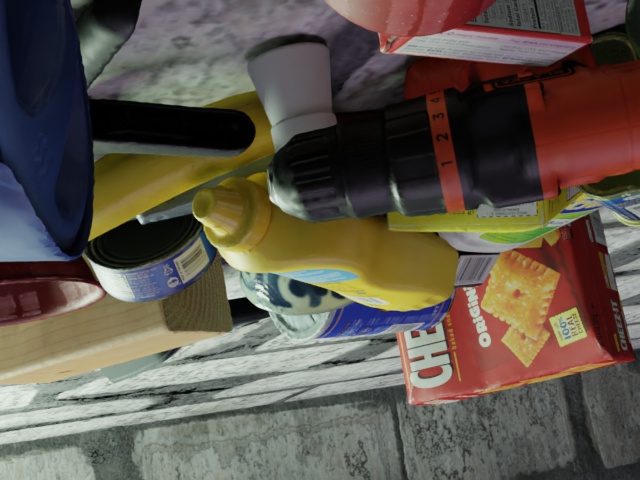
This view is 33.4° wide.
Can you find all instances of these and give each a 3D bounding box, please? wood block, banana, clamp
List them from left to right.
[{"bbox_3d":[-0.120,-0.058,0.527,0.172,0.039,0.120,-15,143,30],"label":"clamp"},{"bbox_3d":[-0.187,0.058,0.896,0.206,0.090,0.090,-18,166,28],"label":"wood block"},{"bbox_3d":[-0.076,-0.041,0.591,0.197,0.037,0.069,-24,159,-9],"label":"banana"}]

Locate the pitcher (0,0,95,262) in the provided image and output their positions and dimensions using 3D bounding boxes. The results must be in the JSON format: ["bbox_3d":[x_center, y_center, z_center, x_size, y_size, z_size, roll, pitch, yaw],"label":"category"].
[{"bbox_3d":[-0.206,-0.047,0.376,0.243,0.145,0.149,-7,155,0],"label":"pitcher"}]

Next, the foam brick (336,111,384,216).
[{"bbox_3d":[0.023,-0.047,0.697,0.053,0.051,0.078,-6,166,-17],"label":"foam brick"}]

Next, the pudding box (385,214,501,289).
[{"bbox_3d":[0.074,0.001,0.863,0.113,0.090,0.039,1,123,-38],"label":"pudding box"}]

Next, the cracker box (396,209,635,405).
[{"bbox_3d":[0.174,0.060,1.029,0.214,0.164,0.072,-19,163,31],"label":"cracker box"}]

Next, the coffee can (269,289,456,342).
[{"bbox_3d":[0.035,0.034,0.940,0.140,0.103,0.103,-1,164,-37],"label":"coffee can"}]

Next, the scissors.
[{"bbox_3d":[-0.089,-0.026,0.647,0.201,0.016,0.096,-10,168,-29],"label":"scissors"}]

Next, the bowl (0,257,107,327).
[{"bbox_3d":[-0.240,0.024,0.784,0.162,0.055,0.162,-10,167,-2],"label":"bowl"}]

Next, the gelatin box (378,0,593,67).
[{"bbox_3d":[0.058,-0.107,0.412,0.089,0.073,0.030,-3,166,-33],"label":"gelatin box"}]

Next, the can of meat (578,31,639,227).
[{"bbox_3d":[0.183,-0.065,0.637,0.058,0.102,0.083,-16,164,28],"label":"can of meat"}]

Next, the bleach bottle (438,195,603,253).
[{"bbox_3d":[0.202,-0.061,0.763,0.102,0.068,0.251,4,158,-43],"label":"bleach bottle"}]

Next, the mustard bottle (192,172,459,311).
[{"bbox_3d":[-0.004,0.000,0.636,0.096,0.058,0.191,8,173,39],"label":"mustard bottle"}]

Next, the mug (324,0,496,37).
[{"bbox_3d":[0.019,-0.118,0.333,0.117,0.093,0.081,20,173,4],"label":"mug"}]

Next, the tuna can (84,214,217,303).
[{"bbox_3d":[-0.113,0.002,0.719,0.086,0.086,0.034,-12,129,7],"label":"tuna can"}]

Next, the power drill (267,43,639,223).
[{"bbox_3d":[0.075,-0.057,0.516,0.184,0.057,0.187,-9,-164,9],"label":"power drill"}]

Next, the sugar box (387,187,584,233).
[{"bbox_3d":[0.113,-0.042,0.663,0.093,0.048,0.176,0,-166,24],"label":"sugar box"}]
